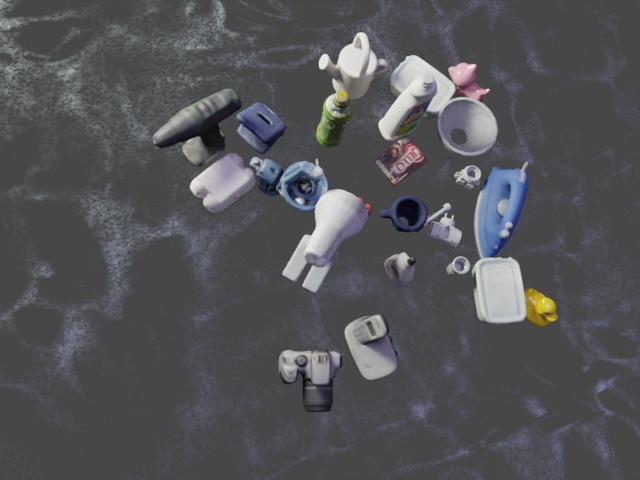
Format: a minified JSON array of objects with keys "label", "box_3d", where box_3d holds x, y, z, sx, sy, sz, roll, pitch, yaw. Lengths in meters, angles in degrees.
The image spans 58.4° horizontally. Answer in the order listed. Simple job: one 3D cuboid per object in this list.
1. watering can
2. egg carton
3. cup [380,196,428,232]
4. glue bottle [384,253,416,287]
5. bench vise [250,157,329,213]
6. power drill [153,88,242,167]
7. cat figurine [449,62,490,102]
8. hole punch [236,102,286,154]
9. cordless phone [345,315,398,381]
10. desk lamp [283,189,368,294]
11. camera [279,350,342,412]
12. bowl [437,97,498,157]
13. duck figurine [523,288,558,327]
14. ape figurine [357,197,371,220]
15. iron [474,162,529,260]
[{"label":"watering can","box_3d":[0.088,-0.448,1.465,0.173,0.194,0.101,-27,81,-13]},{"label":"egg carton","box_3d":[-0.235,-0.140,1.407,0.150,0.069,0.107,-42,85,-15]},{"label":"cup","box_3d":[0.201,-0.055,1.433,0.118,0.095,0.092,-1,76,-8]},{"label":"glue bottle","box_3d":[0.199,0.063,1.362,0.037,0.173,0.078,-28,81,-13]},{"label":"bench vise","box_3d":[-0.069,-0.138,1.351,0.207,0.219,0.121,9,75,-5]},{"label":"power drill","box_3d":[-0.285,-0.257,1.357,0.230,0.208,0.075,-41,84,-15]},{"label":"cat figurine","box_3d":[0.400,-0.424,1.542,0.128,0.117,0.067,38,74,3]},{"label":"hole punch","box_3d":[-0.149,-0.293,1.446,0.108,0.091,0.101,40,74,3]},{"label":"cordless phone","box_3d":[0.129,0.240,1.302,0.094,0.185,0.147,-24,80,-13]},{"label":"desk lamp","box_3d":[0.012,0.005,1.330,0.118,0.213,0.203,29,74,0]},{"label":"camera","box_3d":[-0.020,0.321,1.305,0.143,0.100,0.137,1,76,-7]},{"label":"bowl","box_3d":[0.382,-0.290,1.528,0.167,0.074,0.167,2,76,-7]},{"label":"duck figurine","box_3d":[0.552,0.164,1.431,0.077,0.086,0.104,-31,82,-14]},{"label":"ape figurine","box_3d":[0.090,-0.077,1.425,0.078,0.092,0.076,27,74,0]},{"label":"iron","box_3d":[0.471,-0.072,1.451,0.118,0.141,0.258,18,74,-3]}]
